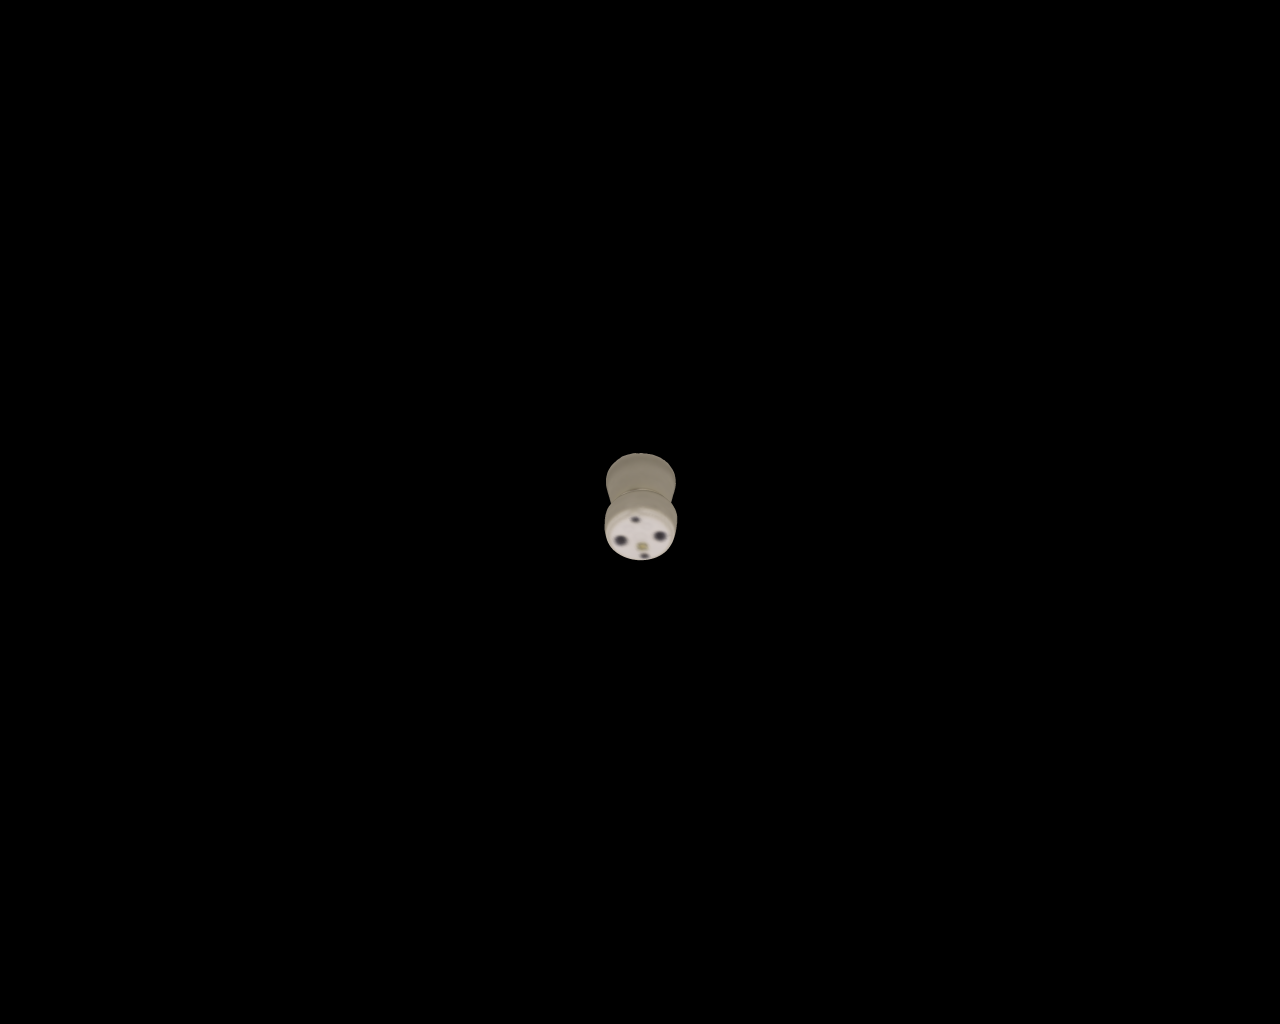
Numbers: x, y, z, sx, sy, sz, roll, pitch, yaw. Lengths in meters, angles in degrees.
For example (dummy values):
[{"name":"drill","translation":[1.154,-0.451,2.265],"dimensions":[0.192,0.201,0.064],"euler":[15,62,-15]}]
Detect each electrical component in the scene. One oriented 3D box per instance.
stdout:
[{"name":"electrical component","translation":[0.001,-0.003,0.650],"dimensions":[0.045,0.044,0.055],"euler":[0,41,0]}]
